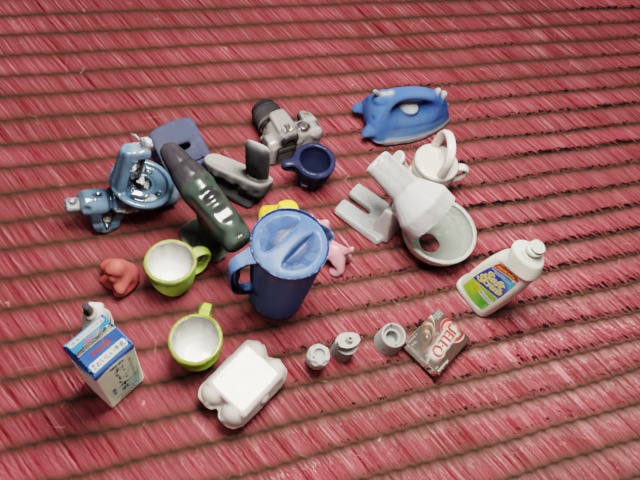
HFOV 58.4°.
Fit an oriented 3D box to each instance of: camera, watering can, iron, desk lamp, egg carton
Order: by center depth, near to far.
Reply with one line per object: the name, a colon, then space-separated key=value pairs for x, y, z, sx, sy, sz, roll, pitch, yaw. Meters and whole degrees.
egg carton: x=-0.135 y=0.257 z=1.022 sx=0.107 sy=0.069 sz=0.150 roll=40 pitch=62 yaw=10
desk lamp: x=0.150 y=-0.076 z=1.175 sx=0.203 sy=0.213 sz=0.118 roll=36 pitch=61 yaw=8
watering can: x=0.242 y=-0.160 z=1.250 sx=0.173 sy=0.194 sz=0.101 roll=-17 pitch=67 yaw=-19
camera: x=-0.084 y=-0.261 z=1.290 sx=0.143 sy=0.101 sz=0.136 roll=-23 pitch=69 yaw=-22
iron: x=0.215 y=-0.317 z=1.358 sx=0.259 sy=0.141 sz=0.118 roll=-10 pitch=65 yaw=-16

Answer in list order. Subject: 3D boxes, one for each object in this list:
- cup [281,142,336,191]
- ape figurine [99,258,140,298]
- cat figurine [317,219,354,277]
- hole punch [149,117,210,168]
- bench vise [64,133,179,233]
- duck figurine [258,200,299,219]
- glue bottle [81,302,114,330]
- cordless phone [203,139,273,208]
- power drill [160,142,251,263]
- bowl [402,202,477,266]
cup: x=-0.030 y=-0.148 z=1.244 sx=0.118 sy=0.095 sz=0.091 roll=-8 pitch=64 yaw=-15
ape figurine: x=-0.375 y=0.062 z=1.062 sx=0.076 sy=0.092 sz=0.077 roll=-9 pitch=64 yaw=-16
cat figurine: x=0.011 y=0.004 z=1.159 sx=0.127 sy=0.117 sz=0.067 roll=27 pitch=60 yaw=3
hole punch: x=-0.294 y=-0.193 z=1.215 sx=0.109 sy=0.091 sz=0.101 roll=-30 pitch=72 yaw=-24
bench vise: x=-0.367 y=-0.098 z=1.075 sx=0.208 sy=0.219 sz=0.121 roll=-38 pitch=75 yaw=-26
duck figurine: x=-0.075 y=-0.053 z=1.189 sx=0.104 sy=0.086 sz=0.077 roll=17 pitch=60 yaw=-2
glue bottle: x=-0.382 y=0.140 z=0.973 sx=0.037 sy=0.173 sz=0.078 roll=2 pitch=62 yaw=-10
cordless phone: x=-0.165 y=-0.162 z=1.172 sx=0.147 sy=0.185 sz=0.094 roll=21 pitch=60 yaw=0
power drill: x=-0.223 y=-0.051 z=1.087 sx=0.076 sy=0.208 sz=0.229 roll=-38 pitch=75 yaw=-26
bowl: x=0.248 y=-0.009 z=1.239 sx=0.167 sy=0.074 sz=0.167 roll=5 pitch=62 yaw=-9
